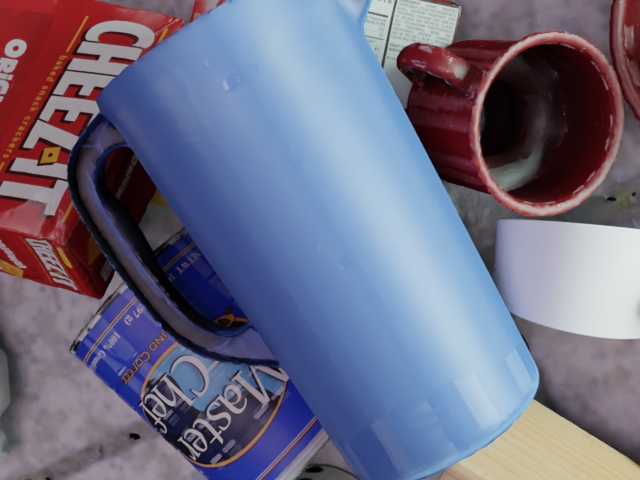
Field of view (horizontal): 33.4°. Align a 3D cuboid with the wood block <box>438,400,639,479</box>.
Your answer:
[{"bbox_3d":[0.154,0.179,0.567,0.206,0.090,0.090,31,122,13],"label":"wood block"}]

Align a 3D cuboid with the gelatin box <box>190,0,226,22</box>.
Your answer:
[{"bbox_3d":[-0.029,-0.144,0.641,0.089,0.030,0.073,18,98,16],"label":"gelatin box"}]

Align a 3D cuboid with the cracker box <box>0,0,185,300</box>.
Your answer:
[{"bbox_3d":[-0.199,-0.073,0.641,0.214,0.072,0.164,13,64,17],"label":"cracker box"}]

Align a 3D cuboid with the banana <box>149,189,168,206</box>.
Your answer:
[{"bbox_3d":[-0.073,-0.021,0.665,0.198,0.037,0.070,14,121,18],"label":"banana"}]

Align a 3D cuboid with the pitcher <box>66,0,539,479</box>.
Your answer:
[{"bbox_3d":[-0.004,0.001,0.534,0.149,0.144,0.243,-24,98,54],"label":"pitcher"}]

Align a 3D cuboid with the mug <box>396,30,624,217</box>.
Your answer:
[{"bbox_3d":[0.089,-0.069,0.561,0.117,0.082,0.093,25,90,-27],"label":"mug"}]

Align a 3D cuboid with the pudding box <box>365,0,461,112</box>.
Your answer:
[{"bbox_3d":[0.023,-0.089,0.610,0.090,0.039,0.113,11,97,-7],"label":"pudding box"}]

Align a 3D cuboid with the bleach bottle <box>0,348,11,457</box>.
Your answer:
[{"bbox_3d":[-0.286,0.042,0.723,0.103,0.068,0.251,-28,88,19],"label":"bleach bottle"}]

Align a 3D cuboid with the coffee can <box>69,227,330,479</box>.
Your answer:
[{"bbox_3d":[-0.059,0.075,0.621,0.140,0.102,0.103,43,105,1],"label":"coffee can"}]

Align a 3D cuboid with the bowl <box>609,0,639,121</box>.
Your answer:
[{"bbox_3d":[0.233,-0.109,0.548,0.162,0.055,0.162,1,95,17],"label":"bowl"}]
